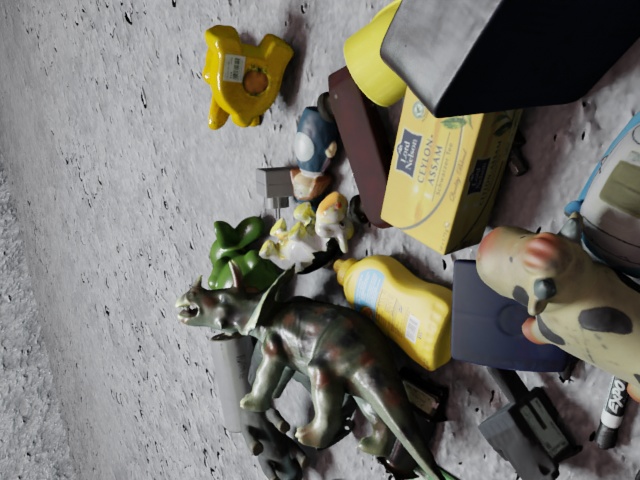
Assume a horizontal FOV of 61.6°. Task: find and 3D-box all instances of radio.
[{"bbox_3d":[0.161,-0.166,0.399,0.073,0.229,0.131,58,140,23],"label":"radio"}]

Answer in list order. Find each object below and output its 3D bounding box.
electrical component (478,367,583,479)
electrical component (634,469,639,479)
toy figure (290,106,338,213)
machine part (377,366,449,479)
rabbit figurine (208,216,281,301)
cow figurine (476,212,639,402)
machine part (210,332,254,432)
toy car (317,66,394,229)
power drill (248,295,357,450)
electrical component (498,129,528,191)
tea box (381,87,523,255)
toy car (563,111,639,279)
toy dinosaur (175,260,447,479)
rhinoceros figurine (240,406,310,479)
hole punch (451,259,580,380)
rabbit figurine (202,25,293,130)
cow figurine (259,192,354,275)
[{"bbox_3d":[0.204,0.185,0.554,0.119,0.075,0.047,55,134,19],"label":"electrical component"},{"bbox_3d":[0.335,0.199,0.421,0.134,0.058,0.114,36,126,38],"label":"electrical component"},{"bbox_3d":[-0.010,-0.104,0.742,0.064,0.058,0.154,-122,36,-58],"label":"toy figure"},{"bbox_3d":[0.115,0.239,0.691,0.084,0.039,0.138,20,101,35],"label":"machine part"},{"bbox_3d":[-0.144,0.039,0.887,0.170,0.121,0.158,46,138,51],"label":"rabbit figurine"},{"bbox_3d":[0.212,0.053,0.420,0.195,0.085,0.127,31,166,9],"label":"cow figurine"},{"bbox_3d":[-0.147,0.252,0.971,0.079,0.079,0.243,-5,95,49],"label":"machine part"},{"bbox_3d":[0.061,-0.113,0.659,0.089,0.053,0.202,-17,91,45],"label":"toy car"},{"bbox_3d":[-0.027,0.215,0.833,0.207,0.086,0.231,51,133,37],"label":"power drill"},{"bbox_3d":[0.174,-0.099,0.556,0.063,0.021,0.094,-38,71,47],"label":"electrical component"},{"bbox_3d":[0.130,-0.083,0.542,0.098,0.068,0.169,34,127,42],"label":"tea box"},{"bbox_3d":[0.260,-0.036,0.414,0.109,0.103,0.161,40,129,35],"label":"toy car"},{"bbox_3d":[0.006,0.142,0.672,0.405,0.131,0.192,15,92,30],"label":"toy dinosaur"},{"bbox_3d":[-0.077,0.340,0.869,0.112,0.073,0.190,23,141,50],"label":"rhinoceros figurine"},{"bbox_3d":[0.192,0.069,0.531,0.116,0.092,0.142,9,102,44],"label":"hole punch"},{"bbox_3d":[-0.123,-0.247,0.814,0.173,0.122,0.162,49,143,48],"label":"rabbit figurine"},{"bbox_3d":[-0.002,-0.001,0.739,0.098,0.068,0.167,38,143,-20],"label":"cow figurine"}]
